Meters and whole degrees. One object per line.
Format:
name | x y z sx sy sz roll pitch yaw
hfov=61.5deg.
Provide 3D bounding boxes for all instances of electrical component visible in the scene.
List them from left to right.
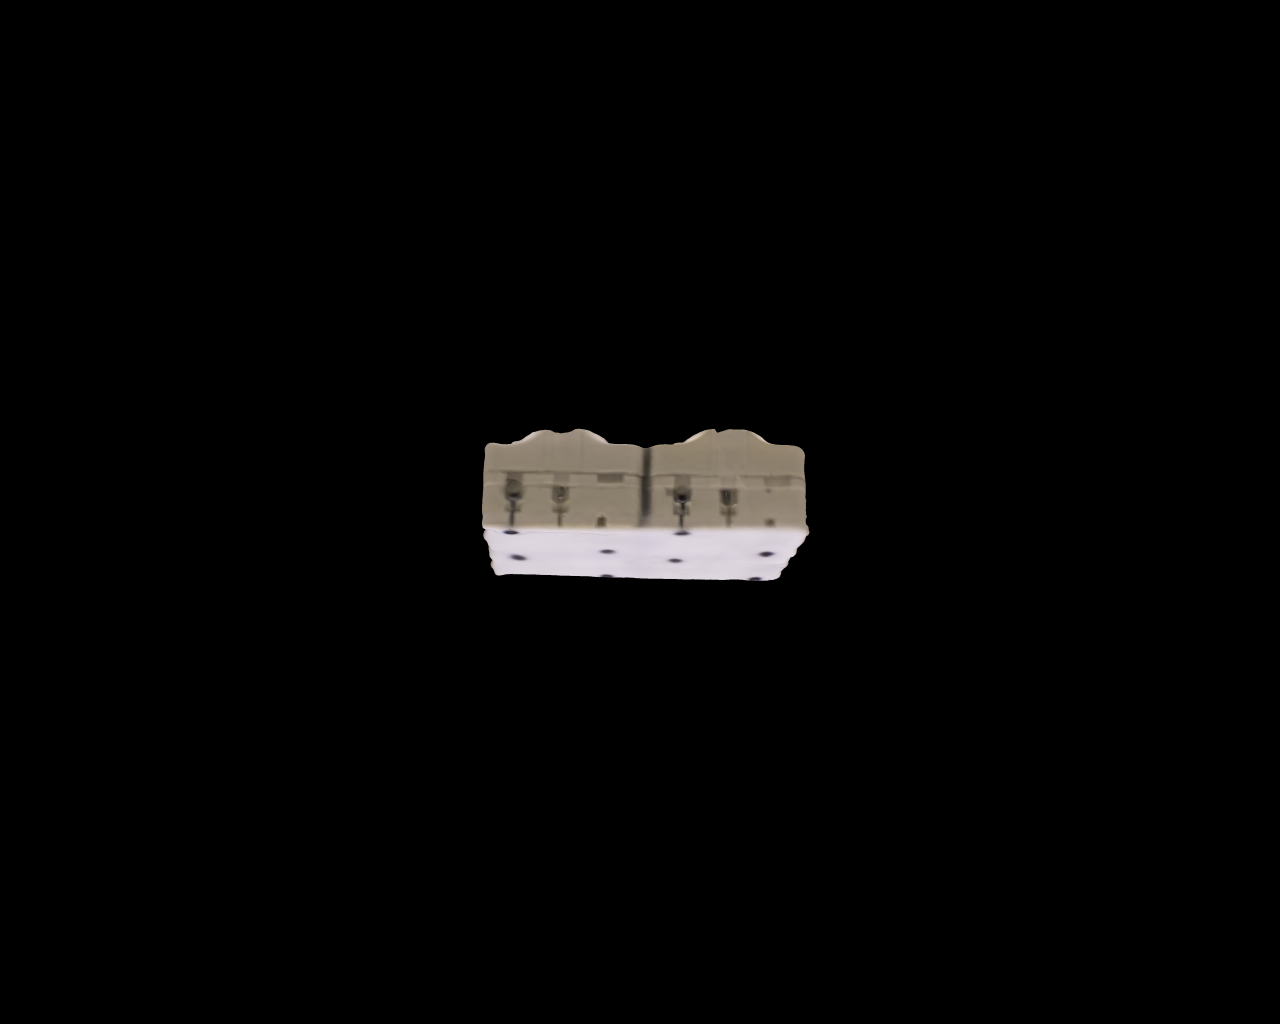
electrical component | 0.001 -0.003 0.650 0.186 0.060 0.105 1 -19 -2
